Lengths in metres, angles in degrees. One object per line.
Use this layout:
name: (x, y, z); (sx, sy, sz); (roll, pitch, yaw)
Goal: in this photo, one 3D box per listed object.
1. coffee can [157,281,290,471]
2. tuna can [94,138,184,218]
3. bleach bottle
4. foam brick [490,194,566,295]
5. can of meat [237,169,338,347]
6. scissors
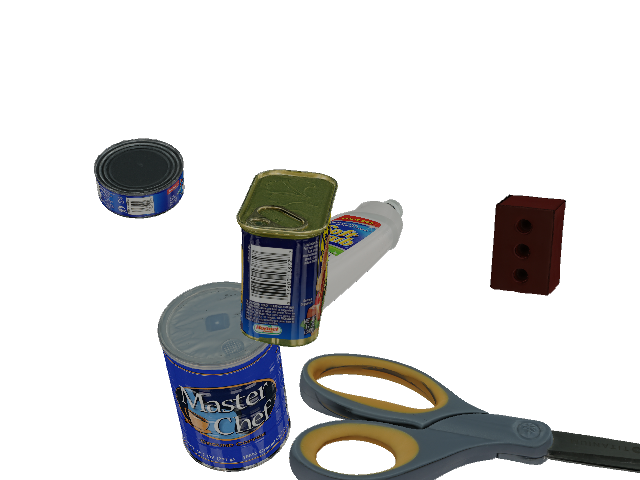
coffee can: (-0.083, 0.122, 0.954); (0.103, 0.140, 0.103); (-3, 40, 2)
tuna can: (-0.175, -0.060, 1.037); (0.086, 0.034, 0.086); (1, 43, -1)
bleach bottle: (0.019, 0.009, 1.311); (0.103, 0.068, 0.250); (19, 35, 29)
foam brick: (0.181, 0.003, 0.930); (0.053, 0.078, 0.051); (7, 16, 22)
can of meat: (-0.022, 0.011, 0.707); (0.057, 0.084, 0.102); (5, 25, 4)
scissors: (0.075, 0.094, 0.452); (0.202, 0.016, 0.096); (16, 34, 23)
